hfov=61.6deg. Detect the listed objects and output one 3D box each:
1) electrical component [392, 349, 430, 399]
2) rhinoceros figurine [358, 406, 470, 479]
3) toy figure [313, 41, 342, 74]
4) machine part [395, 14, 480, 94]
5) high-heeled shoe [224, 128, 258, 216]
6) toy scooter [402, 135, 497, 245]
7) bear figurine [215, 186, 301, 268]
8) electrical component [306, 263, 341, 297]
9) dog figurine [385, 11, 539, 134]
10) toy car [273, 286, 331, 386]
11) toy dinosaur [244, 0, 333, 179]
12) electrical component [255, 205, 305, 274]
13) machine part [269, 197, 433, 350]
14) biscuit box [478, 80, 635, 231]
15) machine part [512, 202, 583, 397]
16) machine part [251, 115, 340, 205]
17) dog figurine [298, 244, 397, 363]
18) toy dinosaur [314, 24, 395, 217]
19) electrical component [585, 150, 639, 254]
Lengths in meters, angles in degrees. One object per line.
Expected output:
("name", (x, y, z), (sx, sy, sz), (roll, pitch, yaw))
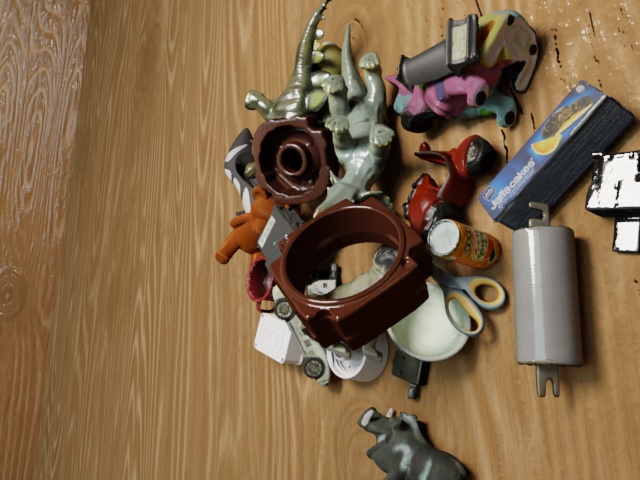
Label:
("electrical component", (0.141, 0.200, 0.847), (0.063, 0.021, 0.094), (7, 86, 51))
("rhinoceros figurine", (0.127, 0.315, 0.791), (0.191, 0.073, 0.112), (20, 97, 50))
("toy figure", (-0.011, -0.335, 1.132), (0.180, 0.082, 0.089), (-36, 50, 36))
("machine part", (0.169, -0.261, 0.768), (0.139, 0.039, 0.084), (-16, 71, 50))
("high-heeled shoe", (-0.150, -0.156, 1.251), (0.145, 0.086, 0.248), (-8, 78, 46))
("toy scooter", (0.182, -0.088, 0.838), (0.135, 0.075, 0.183), (41, 108, 47))
("bear figurine", (-0.128, -0.015, 1.125), (0.196, 0.120, 0.132), (-40, 25, 58))
("electrical component", (0.004, 0.100, 1.025), (0.078, 0.045, 0.102), (-9, 73, 19))
("dog figurine", (0.204, -0.255, 0.837), (0.219, 0.108, 0.191), (27, 101, 52))
("toy car", (-0.031, 0.171, 0.975), (0.201, 0.056, 0.073), (63, 175, 4))
("toy dinosaur", (-0.046, -0.245, 1.084), (0.199, 0.105, 0.470), (17, 115, 28))
("electrical component", (-0.058, 0.016, 1.026), (0.134, 0.058, 0.114), (55, 131, 33))
("machine part", (0.042, 0.041, 0.778), (0.201, 0.087, 0.201), (-32, 42, -8))
("biscuit box", (0.301, -0.102, 0.702), (0.202, 0.063, 0.059), (-54, 28, 26))
("machine part", (0.283, 0.071, 0.672), (0.079, 0.079, 0.243), (-13, 69, 48))
("machine part", (-0.046, -0.152, 1.018), (0.180, 0.056, 0.179), (9, 109, 26))
("dog figurine", (0.062, 0.085, 0.877), (0.173, 0.121, 0.190), (8, 53, 33))
("toy dinosaur", (0.072, -0.189, 0.957), (0.131, 0.192, 0.405), (2, 56, 8))
("electrical component", (0.360, -0.047, 0.637), (0.075, 0.047, 0.119), (6, 83, 51))
